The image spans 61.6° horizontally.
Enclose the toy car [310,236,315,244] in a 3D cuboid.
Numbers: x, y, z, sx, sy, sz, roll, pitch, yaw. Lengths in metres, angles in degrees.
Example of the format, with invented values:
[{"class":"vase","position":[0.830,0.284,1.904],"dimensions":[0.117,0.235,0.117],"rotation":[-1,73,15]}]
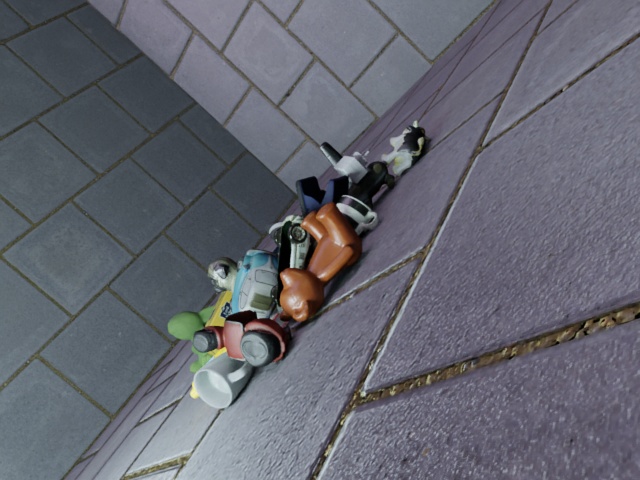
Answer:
[{"class":"toy car","position":[-0.002,-0.004,1.214],"dimensions":[0.053,0.089,0.202],"rotation":[-48,10,23]}]

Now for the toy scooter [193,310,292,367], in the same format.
[{"class":"toy scooter","position":[-0.121,0.168,0.956],"dimensions":[0.184,0.075,0.135],"rotation":[1,9,28]}]

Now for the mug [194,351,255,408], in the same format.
[{"class":"mug","position":[-0.158,0.233,0.971],"dimensions":[0.109,0.081,0.107],"rotation":[-37,3,33]}]

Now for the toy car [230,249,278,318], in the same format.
[{"class":"toy car","position":[-0.127,0.105,1.105],"dimensions":[0.103,0.109,0.161],"rotation":[-136,66,-73]}]

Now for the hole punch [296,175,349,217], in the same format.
[{"class":"hole punch","position":[0.014,-0.083,1.161],"dimensions":[0.092,0.115,0.142],"rotation":[-7,10,20]}]

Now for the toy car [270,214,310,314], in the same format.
[{"class":"toy car","position":[-0.055,0.049,1.048],"dimensions":[0.073,0.056,0.201],"rotation":[-13,71,57]}]

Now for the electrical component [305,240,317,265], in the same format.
[{"class":"electrical component","position":[0.022,0.020,1.068],"dimensions":[0.119,0.075,0.048],"rotation":[-38,11,40]}]

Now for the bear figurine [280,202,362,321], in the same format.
[{"class":"bear figurine","position":[-0.019,0.046,0.961],"dimensions":[0.196,0.132,0.120],"rotation":[-44,9,-20]}]

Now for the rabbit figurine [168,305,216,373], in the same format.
[{"class":"rabbit figurine","position":[-0.281,0.228,1.305],"dimensions":[0.159,0.170,0.121],"rotation":[-53,10,-31]}]

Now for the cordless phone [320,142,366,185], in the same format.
[{"class":"cordless phone","position":[0.062,-0.180,1.427],"dimensions":[0.089,0.184,0.147],"rotation":[-38,11,29]}]

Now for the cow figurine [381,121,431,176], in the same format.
[{"class":"cow figurine","position":[0.216,-0.230,1.268],"dimensions":[0.098,0.068,0.167],"rotation":[-33,19,43]}]

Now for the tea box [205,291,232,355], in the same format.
[{"class":"tea box","position":[-0.209,0.193,1.266],"dimensions":[0.068,0.098,0.170],"rotation":[-43,21,45]}]

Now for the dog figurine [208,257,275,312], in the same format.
[{"class":"dog figurine","position":[-0.152,0.087,1.243],"dimensions":[0.121,0.190,0.172],"rotation":[-45,7,20]}]

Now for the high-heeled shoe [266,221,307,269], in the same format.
[{"class":"high-heeled shoe","position":[-0.094,0.037,1.267],"dimensions":[0.145,0.086,0.249],"rotation":[-30,38,-30]}]

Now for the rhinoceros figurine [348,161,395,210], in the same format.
[{"class":"rhinoceros figurine","position":[0.086,-0.110,1.255],"dimensions":[0.190,0.073,0.112],"rotation":[-45,27,1]}]

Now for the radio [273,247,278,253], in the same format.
[{"class":"radio","position":[-0.053,-0.001,1.585],"dimensions":[0.229,0.073,0.131],"rotation":[-46,9,25]}]
